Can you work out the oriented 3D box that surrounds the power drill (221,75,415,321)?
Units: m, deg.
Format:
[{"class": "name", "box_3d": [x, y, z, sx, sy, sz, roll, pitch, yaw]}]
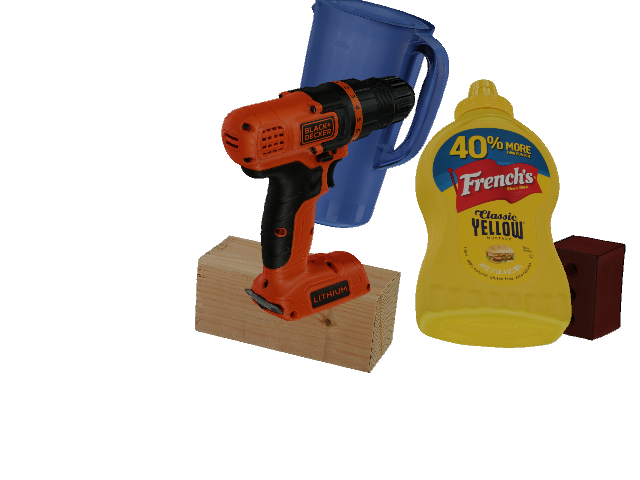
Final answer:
[{"class": "power drill", "box_3d": [0.003, -0.039, 0.886, 0.184, 0.188, 0.057, -17, 28, -33]}]

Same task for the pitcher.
[{"class": "pitcher", "box_3d": [0.041, -0.138, 1.178, 0.145, 0.243, 0.149, 11, 20, -9]}]

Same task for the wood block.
[{"class": "wood block", "box_3d": [-0.026, 0.068, 1.182, 0.206, 0.091, 0.090, 12, 22, 17]}]

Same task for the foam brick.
[{"class": "foam brick", "box_3d": [0.227, 0.040, 0.924, 0.053, 0.078, 0.051, 12, 20, 40]}]

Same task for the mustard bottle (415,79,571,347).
[{"class": "mustard bottle", "box_3d": [0.112, -0.026, 0.715, 0.096, 0.191, 0.058, 3, -29, -2]}]
